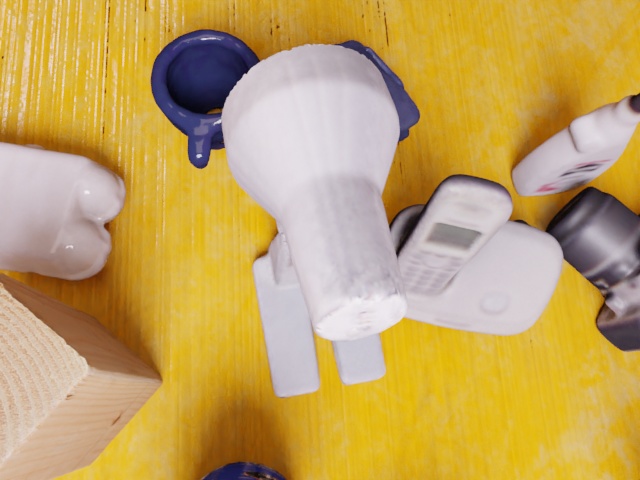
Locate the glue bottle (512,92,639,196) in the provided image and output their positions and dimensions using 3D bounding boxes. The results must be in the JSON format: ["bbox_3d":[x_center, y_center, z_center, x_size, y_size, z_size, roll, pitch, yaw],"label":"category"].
[{"bbox_3d":[0.230,-0.084,0.482,0.078,0.173,0.037,-13,76,-9],"label":"glue bottle"}]

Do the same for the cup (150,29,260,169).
[{"bbox_3d":[-0.094,-0.106,0.497,0.091,0.095,0.118,4,74,-4],"label":"cup"}]

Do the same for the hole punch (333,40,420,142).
[{"bbox_3d":[0.030,-0.129,0.518,0.101,0.091,0.108,-36,80,-14],"label":"hole punch"}]

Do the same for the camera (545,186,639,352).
[{"bbox_3d":[0.282,0.004,0.500,0.136,0.101,0.143,43,75,7],"label":"camera"}]

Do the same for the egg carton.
[{"bbox_3d":[-0.242,-0.025,0.473,0.150,0.069,0.107,9,73,-3],"label":"egg carton"}]

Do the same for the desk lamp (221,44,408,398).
[{"bbox_3d":[0.004,0.001,0.414,0.118,0.213,0.203,-10,75,-8],"label":"desk lamp"}]

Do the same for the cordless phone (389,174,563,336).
[{"bbox_3d":[0.126,0.011,0.438,0.147,0.185,0.094,9,73,-3],"label":"cordless phone"}]
